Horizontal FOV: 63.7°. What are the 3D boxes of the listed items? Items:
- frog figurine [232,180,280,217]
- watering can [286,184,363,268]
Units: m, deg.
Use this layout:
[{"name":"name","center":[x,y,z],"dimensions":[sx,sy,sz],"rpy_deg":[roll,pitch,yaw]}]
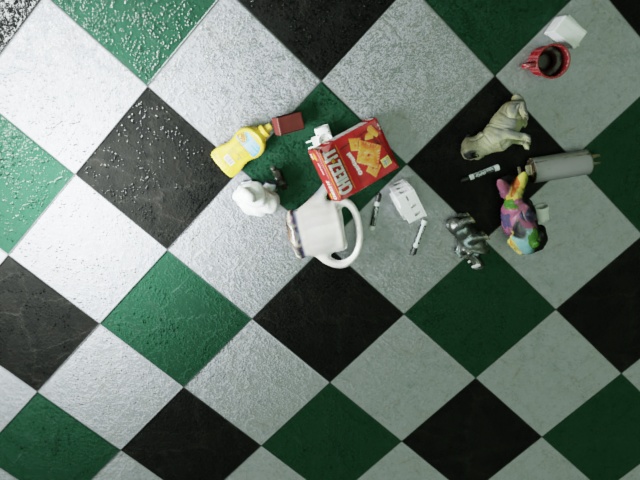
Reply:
[{"name":"frog figurine","center":[-0.186,-0.116,1.496],"dimensions":[0.137,0.162,0.121],"rpy_deg":[23,107,-8]},{"name":"watering can","center":[0.005,-0.078,1.547],"dimensions":[0.224,0.104,0.346],"rpy_deg":[-12,94,1]}]
